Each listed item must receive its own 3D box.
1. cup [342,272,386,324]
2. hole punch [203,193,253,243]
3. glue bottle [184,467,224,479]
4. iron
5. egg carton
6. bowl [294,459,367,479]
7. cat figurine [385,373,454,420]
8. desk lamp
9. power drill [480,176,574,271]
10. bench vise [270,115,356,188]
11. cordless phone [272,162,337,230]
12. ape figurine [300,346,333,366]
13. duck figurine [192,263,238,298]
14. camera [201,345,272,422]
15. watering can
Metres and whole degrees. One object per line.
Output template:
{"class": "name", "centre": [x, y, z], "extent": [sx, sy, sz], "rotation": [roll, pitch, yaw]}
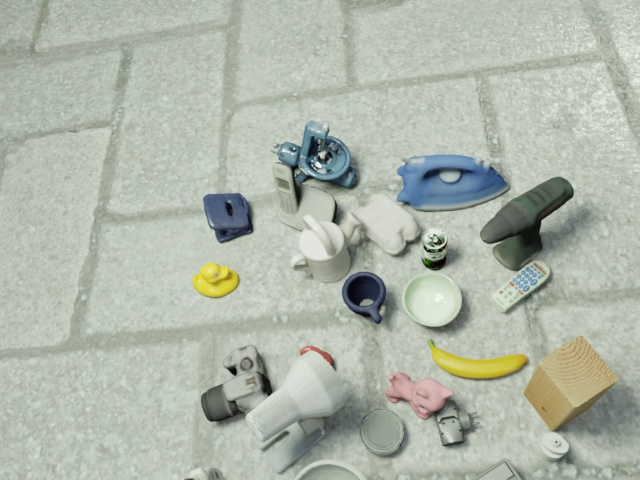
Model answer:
{"class": "cup", "centre": [0.102, 0.135, 1.206], "extent": [0.091, 0.095, 0.117], "rotation": [-25, 60, -3]}
{"class": "hole punch", "centre": [-0.221, -0.065, 1.379], "extent": [0.101, 0.091, 0.108], "rotation": [-19, 60, 0]}
{"class": "glue bottle", "centre": [-0.213, 0.451, 1.048], "extent": [0.037, 0.173, 0.078], "rotation": [-25, 60, -3]}
{"class": "iron", "centre": [0.301, -0.151, 1.297], "extent": [0.258, 0.142, 0.118], "rotation": [-2, 61, 10]}
{"class": "egg carton", "centre": [0.151, -0.037, 1.305], "extent": [0.107, 0.069, 0.150], "rotation": [-42, 63, -13]}
{"class": "bowl", "centre": [0.023, 0.491, 1.038], "extent": [0.167, 0.075, 0.167], "rotation": [-4, 61, 8]}
{"class": "cat figurine", "centre": [0.187, 0.290, 1.092], "extent": [0.127, 0.118, 0.067], "rotation": [22, 68, 21]}
{"class": "desk lamp", "centre": [-0.046, 0.321, 1.064], "extent": [0.203, 0.214, 0.117], "rotation": [-39, 62, -11]}
{"class": "power drill", "centre": [0.411, -0.024, 1.168], "extent": [0.230, 0.209, 0.075], "rotation": [-37, 61, -10]}
{"class": "bench vise", "centre": [-0.027, -0.202, 1.342], "extent": [0.207, 0.220, 0.121], "rotation": [-1, 61, 10]}
{"class": "cordless phone", "centre": [-0.039, -0.099, 1.308], "extent": [0.147, 0.185, 0.094], "rotation": [17, 66, 19]}
{"class": "ape figurine", "centre": [-0.014, 0.249, 1.167], "extent": [0.076, 0.092, 0.078], "rotation": [-4, 61, 9]}
{"class": "duck figurine", "centre": [-0.246, 0.083, 1.306], "extent": [0.104, 0.086, 0.077], "rotation": [-7, 61, 7]}
{"class": "camera", "centre": [-0.175, 0.301, 1.165], "extent": [0.137, 0.101, 0.143], "rotation": [-21, 60, -1]}
{"class": "watering can", "centre": [0.010, 0.003, 1.238], "extent": [0.100, 0.194, 0.173], "rotation": [29, 71, 24]}
